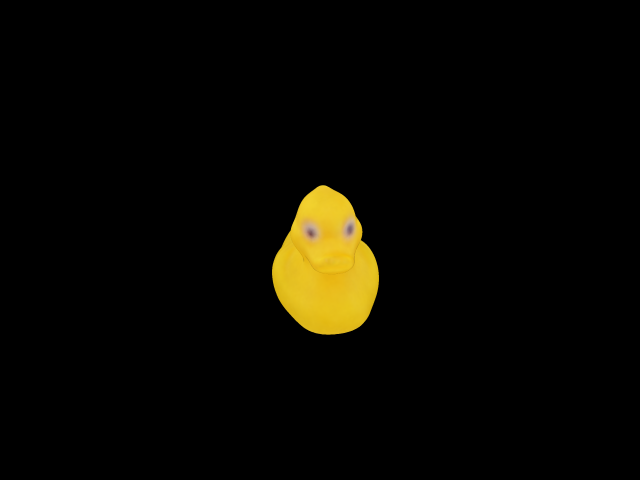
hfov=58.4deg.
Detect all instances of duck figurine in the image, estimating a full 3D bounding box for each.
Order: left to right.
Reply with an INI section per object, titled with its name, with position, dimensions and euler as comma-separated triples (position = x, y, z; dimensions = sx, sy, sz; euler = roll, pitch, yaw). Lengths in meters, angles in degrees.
[duck figurine]
position = 0.004, 0.001, 0.400
dimensions = 0.077, 0.086, 0.104
euler = -5, 40, -6
